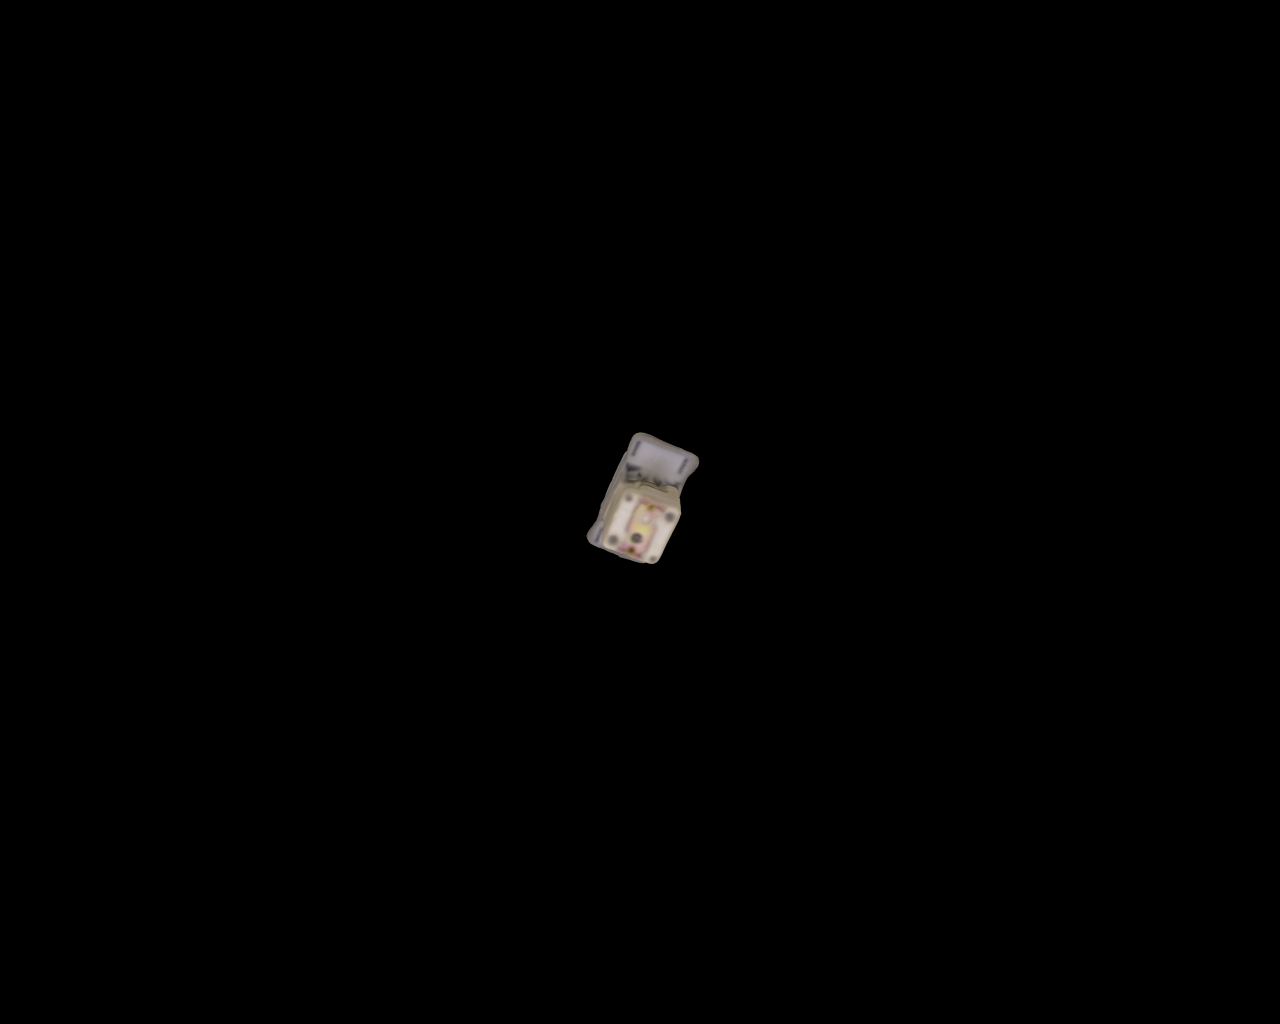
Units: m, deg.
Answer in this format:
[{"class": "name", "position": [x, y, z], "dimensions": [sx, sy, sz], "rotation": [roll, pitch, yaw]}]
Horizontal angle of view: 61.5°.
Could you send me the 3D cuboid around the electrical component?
[{"class": "electrical component", "position": [0.001, -0.003, 0.650], "dimensions": [0.042, 0.081, 0.064], "rotation": [20, 24, -9]}]
